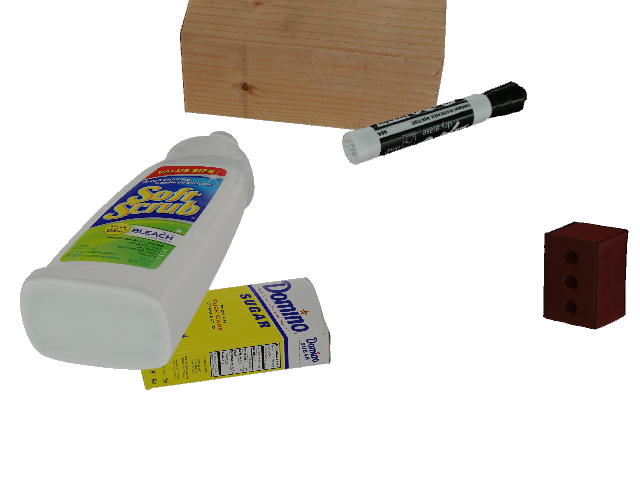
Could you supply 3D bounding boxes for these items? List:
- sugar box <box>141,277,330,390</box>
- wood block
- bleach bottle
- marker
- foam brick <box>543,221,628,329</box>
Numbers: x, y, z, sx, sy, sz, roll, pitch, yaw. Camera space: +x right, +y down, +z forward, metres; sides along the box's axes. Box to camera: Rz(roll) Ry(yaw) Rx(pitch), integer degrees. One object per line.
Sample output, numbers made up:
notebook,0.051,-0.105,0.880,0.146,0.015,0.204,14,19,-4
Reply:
sugar box,-0.085,0.085,1.008,0.176,0.048,0.093,-10,35,-9
wood block,-0.005,-0.155,0.879,0.206,0.090,0.091,6,-39,2
bleach bottle,-0.112,-0.011,0.756,0.102,0.068,0.250,6,33,10
marker,0.069,-0.070,0.624,0.121,0.020,0.020,-19,7,-21
foam brick,0.223,0.029,0.900,0.053,0.078,0.051,11,22,42
